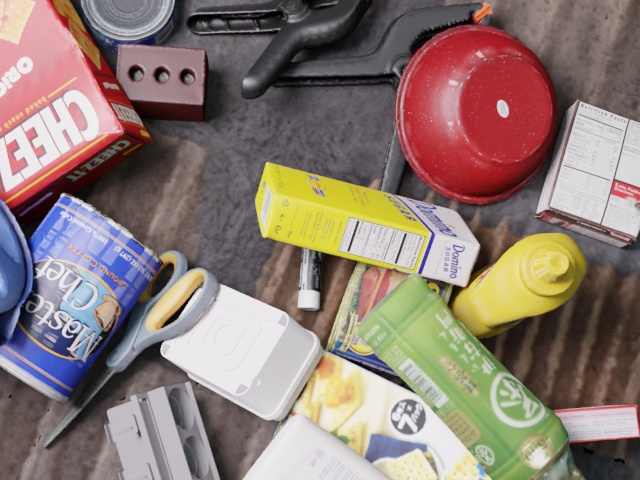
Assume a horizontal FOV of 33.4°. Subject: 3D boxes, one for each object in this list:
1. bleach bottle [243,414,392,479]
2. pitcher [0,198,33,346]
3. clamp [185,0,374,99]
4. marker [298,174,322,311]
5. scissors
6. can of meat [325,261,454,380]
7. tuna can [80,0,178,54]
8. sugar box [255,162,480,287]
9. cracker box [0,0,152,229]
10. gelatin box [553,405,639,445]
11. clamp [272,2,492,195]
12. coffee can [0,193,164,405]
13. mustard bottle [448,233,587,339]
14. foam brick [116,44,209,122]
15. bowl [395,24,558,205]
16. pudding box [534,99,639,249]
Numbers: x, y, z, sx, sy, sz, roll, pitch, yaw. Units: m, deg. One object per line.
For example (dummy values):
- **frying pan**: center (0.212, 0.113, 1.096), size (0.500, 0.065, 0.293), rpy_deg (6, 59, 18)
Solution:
- **bleach bottle**: center (0.053, 0.245, 0.805), size (0.251, 0.068, 0.102), rpy_deg (39, 79, 0)
- **pitcher**: center (-0.353, 0.040, 0.805), size (0.243, 0.144, 0.149), rpy_deg (-30, 46, 18)
- **clamp**: center (-0.033, -0.200, 0.959), size (0.171, 0.039, 0.120), rpy_deg (-34, 63, -22)
- **marker**: center (-0.006, 0.001, 0.938), size (0.020, 0.020, 0.121), rpy_deg (4, 78, -4)
- **scissors**: center (-0.168, 0.083, 0.902), size (0.202, 0.016, 0.096), rpy_deg (-39, 41, 12)
- **can of meat**: center (0.059, 0.064, 0.913), size (0.084, 0.057, 0.102), rpy_deg (20, 78, 1)
- **tuna can**: center (-0.171, -0.212, 0.958), size (0.086, 0.034, 0.086), rpy_deg (1, 79, -5)
- **sugar box**: center (0.037, -0.014, 0.889), size (0.176, 0.093, 0.048), rpy_deg (11, 109, -11)
- **cracker box**: center (-0.267, -0.132, 0.890), size (0.164, 0.072, 0.214), rpy_deg (-32, 82, 11)
- **gelatin box**: center (0.214, 0.157, 0.899), size (0.089, 0.073, 0.030), rpy_deg (-4, 80, -6)
- **clamp**: center (0.067, -0.151, 0.966), size (0.164, 0.036, 0.210), rpy_deg (43, 81, 2)
- **coffee can**: center (-0.209, 0.048, 0.868), size (0.103, 0.103, 0.140), rpy_deg (34, 78, 2)
- **mustard bottle**: center (0.162, 0.035, 0.858), size (0.096, 0.192, 0.058), rpy_deg (-29, 83, -10)
- **foam brick**: center (-0.138, -0.137, 0.937), size (0.078, 0.051, 0.053), rpy_deg (2, 79, -5)
- **bowl**: center (0.149, -0.112, 0.933), size (0.162, 0.055, 0.162), rpy_deg (0, 91, -18)
- **pudding box**: center (0.254, -0.060, 0.964), size (0.090, 0.039, 0.113), rpy_deg (19, 76, -1)
